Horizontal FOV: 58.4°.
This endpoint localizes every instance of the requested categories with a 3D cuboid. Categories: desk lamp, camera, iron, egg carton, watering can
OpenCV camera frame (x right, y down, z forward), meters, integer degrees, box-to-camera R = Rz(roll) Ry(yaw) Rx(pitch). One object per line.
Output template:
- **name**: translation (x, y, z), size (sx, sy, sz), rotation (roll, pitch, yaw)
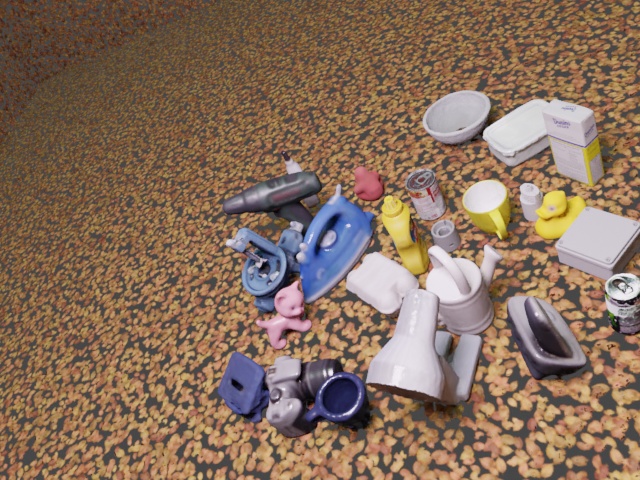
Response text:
- **desk lamp**: translation (0.173, 0.192, 0.944), size (0.117, 0.214, 0.203), rotation (2, 51, 33)
- **camera**: translation (-0.028, 0.276, 1.073), size (0.136, 0.101, 0.143), rotation (-17, 44, 17)
- **iron**: translation (0.012, 0.005, 1.280), size (0.118, 0.142, 0.259), rotation (13, 58, 39)
- **egg carton**: translation (0.128, 0.091, 1.180), size (0.107, 0.070, 0.149), rotation (-45, 43, -14)
- **watering can**: translation (0.247, 0.075, 1.027), size (0.100, 0.195, 0.173), rotation (24, 65, 44)

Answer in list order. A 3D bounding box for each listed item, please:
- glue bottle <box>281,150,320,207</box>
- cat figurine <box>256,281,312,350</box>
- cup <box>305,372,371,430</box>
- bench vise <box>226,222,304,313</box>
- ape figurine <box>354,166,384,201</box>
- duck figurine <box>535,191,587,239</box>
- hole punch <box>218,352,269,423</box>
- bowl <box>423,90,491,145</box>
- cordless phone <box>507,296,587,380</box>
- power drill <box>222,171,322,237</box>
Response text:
- **glue bottle**: translation (-0.057, -0.164, 1.461), size (0.037, 0.174, 0.078), rotation (-29, 41, 4)
- **cat figurine**: translation (-0.077, 0.152, 1.210), size (0.128, 0.118, 0.067), rotation (-36, 41, -5)
- **cup**: translation (0.040, 0.302, 1.010), size (0.118, 0.095, 0.091), rotation (-33, 41, 0)
- **bench vise**: translation (-0.122, 0.027, 1.280), size (0.121, 0.220, 0.207), rotation (-4, 48, 28)
- **ape figurine**: translation (0.113, -0.144, 1.400), size (0.078, 0.092, 0.076), rotation (-33, 41, 0)
- **duck figurine**: translation (0.463, -0.060, 1.109), size (0.104, 0.086, 0.077), rotation (-30, 41, 2)
- **hole punch**: translation (-0.149, 0.292, 1.139), size (0.108, 0.091, 0.101), rotation (20, 63, 42)
- **bowl**: translation (0.343, -0.289, 1.412), size (0.167, 0.075, 0.167), rotation (-17, 43, 17)
- **cordless phone**: translation (0.351, 0.126, 0.921), size (0.094, 0.186, 0.147), rotation (-26, 42, 7)
- **power drill**: translation (-0.086, -0.063, 1.354), size (0.229, 0.209, 0.075), rotation (-27, 41, 6)
